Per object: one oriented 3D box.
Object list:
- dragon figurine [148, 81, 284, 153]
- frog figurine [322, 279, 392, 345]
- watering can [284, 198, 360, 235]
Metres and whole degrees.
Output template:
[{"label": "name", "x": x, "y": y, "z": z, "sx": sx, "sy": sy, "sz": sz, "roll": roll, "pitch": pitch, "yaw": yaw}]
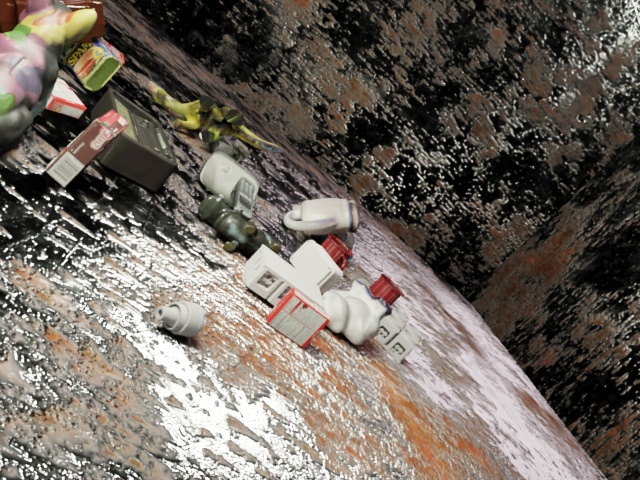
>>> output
[{"label": "dragon figurine", "x": -0.316, "y": -0.357, "z": 1.532, "sx": 0.407, "sy": 0.121, "sz": 0.246, "roll": 23, "pitch": 10, "yaw": -25}, {"label": "frog figurine", "x": 0.054, "y": 0.166, "z": 1.114, "sx": 0.161, "sy": 0.120, "sz": 0.139, "roll": -19, "pitch": 66, "yaw": -37}, {"label": "watering can", "x": 0.005, "y": -0.078, "z": 1.555, "sx": 0.351, "sy": 0.224, "sz": 0.103, "roll": -97, "pitch": -176, "yaw": -77}]
